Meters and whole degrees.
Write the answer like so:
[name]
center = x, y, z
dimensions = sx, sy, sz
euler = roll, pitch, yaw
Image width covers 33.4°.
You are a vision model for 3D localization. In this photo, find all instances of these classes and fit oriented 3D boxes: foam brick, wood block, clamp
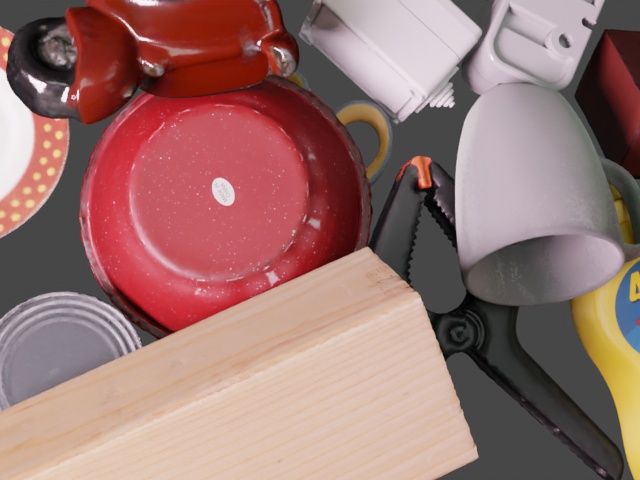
[foam brick]
center = 0.188, -0.077, 0.609
dimensions = 0.053, 0.051, 0.078
euler = 1, 44, -13
[wood block]
center = -0.044, 0.093, 0.506
dimensions = 0.206, 0.090, 0.091
euler = -24, 109, -7
[clamp]
center = 0.065, 0.060, 0.594
dimensions = 0.164, 0.036, 0.210
euler = -17, 87, -11

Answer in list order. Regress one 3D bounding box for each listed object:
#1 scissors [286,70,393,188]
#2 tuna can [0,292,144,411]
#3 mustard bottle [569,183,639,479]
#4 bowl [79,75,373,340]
[scissors]
center = -0.004, 0.001, 0.601
dimensions = 0.096, 0.016, 0.202
euler = -1, 82, -8
[tuna can]
center = -0.134, 0.071, 0.560
dimensions = 0.086, 0.034, 0.086
euler = 1, 82, -10
[mustard bottle]
center = 0.194, 0.049, 0.606
dimensions = 0.096, 0.058, 0.191
euler = -19, 85, -22
[bowl]
center = -0.051, -0.021, 0.564
dimensions = 0.162, 0.055, 0.162
euler = 0, 83, -1
